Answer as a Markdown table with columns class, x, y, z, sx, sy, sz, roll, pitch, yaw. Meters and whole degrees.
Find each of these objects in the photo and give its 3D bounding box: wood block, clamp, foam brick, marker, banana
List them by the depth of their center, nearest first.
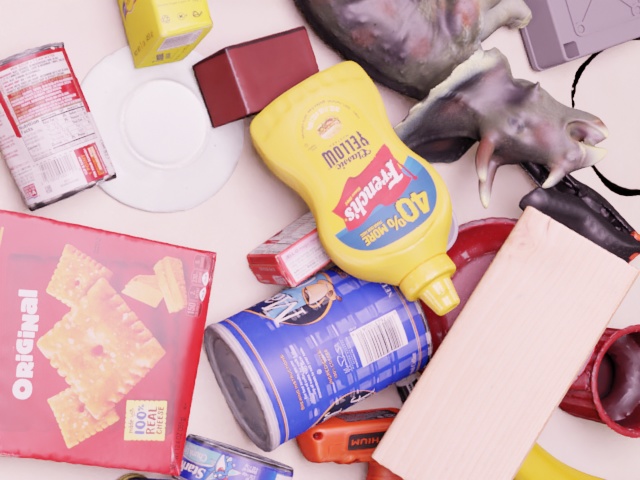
| class | x | y | z | sx | sy | sz | roll | pitch | yaw |
| --- | --- | --- | --- | --- | --- | --- | --- | --- | --- |
| wood block | 0.131 | 0.091 | 0.766 | 0.091 | 0.090 | 0.206 | 32 | 87 | 11 |
| foam brick | -0.046 | -0.122 | 0.802 | 0.078 | 0.053 | 0.051 | -24 | 96 | -35 |
| marker | 0.088 | 0.156 | 0.879 | 0.020 | 0.020 | 0.121 | -27 | 99 | -19 |
| clamp | 0.211 | -0.037 | 0.904 | 0.171 | 0.039 | 0.120 | 30 | 37 | -36 |
| banana | 0.190 | 0.183 | 0.908 | 0.197 | 0.037 | 0.069 | 46 | 75 | -14 |

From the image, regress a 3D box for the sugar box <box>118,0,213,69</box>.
| class | x | y | z | sx | sy | sz | roll | pitch | yaw |
| --- | --- | --- | --- | --- | --- | --- | --- | --- | --- |
| sugar box | -0.126 | -0.219 | 0.753 | 0.048 | 0.093 | 0.176 | -18 | 90 | -22 |

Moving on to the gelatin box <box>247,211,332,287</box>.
| class | x | y | z | sx | sy | sz | roll | pitch | yaw |
| --- | --- | --- | --- | --- | --- | --- | --- | --- | --- |
| gelatin box | -0.005 | 0.001 | 0.815 | 0.089 | 0.073 | 0.030 | -36 | 102 | -18 |

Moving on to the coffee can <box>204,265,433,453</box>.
| class | x | y | z | sx | sy | sz | roll | pitch | yaw |
| --- | --- | --- | --- | --- | --- | --- | --- | --- | --- |
| coffee can | -0.002 | 0.081 | 0.800 | 0.140 | 0.103 | 0.103 | -25 | 98 | -20 |

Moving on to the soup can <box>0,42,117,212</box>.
| class | x | y | z | sx | sy | sz | roll | pitch | yaw |
| --- | --- | --- | --- | --- | --- | --- | --- | --- | --- |
| soup can | -0.192 | -0.079 | 0.746 | 0.068 | 0.069 | 0.102 | -24 | 99 | -20 |

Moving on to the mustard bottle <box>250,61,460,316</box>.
| class | x | y | z | sx | sy | sz | roll | pitch | yaw |
| --- | --- | --- | --- | --- | --- | --- | --- | --- | --- |
| mustard bottle | 0.037 | -0.029 | 0.756 | 0.096 | 0.058 | 0.192 | -32 | 74 | -7 |

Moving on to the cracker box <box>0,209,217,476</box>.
| class | x | y | z | sx | sy | sz | roll | pitch | yaw |
| --- | --- | --- | --- | --- | --- | --- | --- | --- | --- |
| cracker box | -0.190 | 0.067 | 0.743 | 0.213 | 0.072 | 0.164 | 12 | 85 | -20 |

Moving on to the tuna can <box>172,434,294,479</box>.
| class | x | y | z | sx | sy | sz | roll | pitch | yaw |
| --- | --- | --- | --- | --- | --- | --- | --- | --- | --- |
| tuna can | -0.063 | 0.171 | 0.784 | 0.086 | 0.086 | 0.034 | 22 | 80 | -20 |

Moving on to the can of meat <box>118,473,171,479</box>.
| class | x | y | z | sx | sy | sz | roll | pitch | yaw |
| --- | --- | --- | --- | --- | --- | --- | --- | --- | --- |
| can of meat | -0.128 | 0.216 | 0.749 | 0.057 | 0.084 | 0.102 | 40 | 64 | -16 |

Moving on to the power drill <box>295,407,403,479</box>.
| class | x | y | z | sx | sy | sz | roll | pitch | yaw |
| --- | --- | --- | --- | --- | --- | --- | --- | --- | --- |
| power drill | 0.020 | 0.231 | 0.833 | 0.184 | 0.057 | 0.188 | -4 | 93 | -24 |

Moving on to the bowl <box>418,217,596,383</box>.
| class | x | y | z | sx | sy | sz | roll | pitch | yaw |
| --- | --- | --- | --- | --- | --- | --- | --- | --- | --- |
| bowl | 0.142 | 0.057 | 0.844 | 0.162 | 0.055 | 0.162 | -1 | 82 | 8 |

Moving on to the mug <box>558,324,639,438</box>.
| class | x | y | z | sx | sy | sz | roll | pitch | yaw |
| --- | --- | --- | --- | --- | --- | --- | --- | --- | --- |
| mug | 0.235 | 0.116 | 0.902 | 0.117 | 0.082 | 0.093 | -2 | 90 | -21 |
